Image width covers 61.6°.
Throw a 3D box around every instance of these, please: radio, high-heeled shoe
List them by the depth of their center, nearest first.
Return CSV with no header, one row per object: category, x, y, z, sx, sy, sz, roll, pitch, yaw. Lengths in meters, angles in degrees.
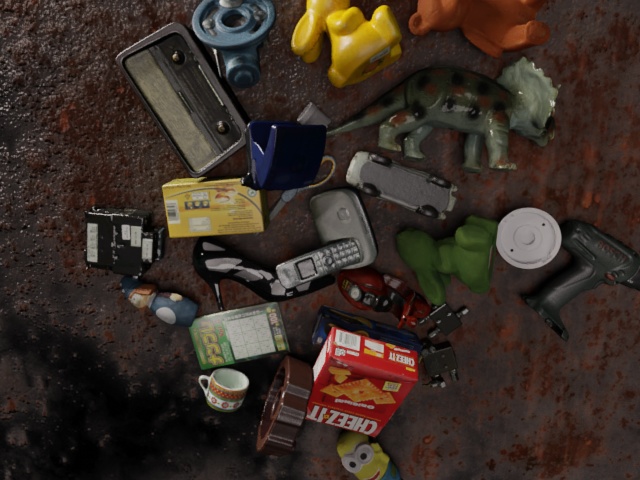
radio,-0.214,-0.231,0.895,0.131,0.073,0.229,-30,104,7
high-heeled shoe,-0.104,0.043,0.986,0.249,0.086,0.145,-10,81,-12

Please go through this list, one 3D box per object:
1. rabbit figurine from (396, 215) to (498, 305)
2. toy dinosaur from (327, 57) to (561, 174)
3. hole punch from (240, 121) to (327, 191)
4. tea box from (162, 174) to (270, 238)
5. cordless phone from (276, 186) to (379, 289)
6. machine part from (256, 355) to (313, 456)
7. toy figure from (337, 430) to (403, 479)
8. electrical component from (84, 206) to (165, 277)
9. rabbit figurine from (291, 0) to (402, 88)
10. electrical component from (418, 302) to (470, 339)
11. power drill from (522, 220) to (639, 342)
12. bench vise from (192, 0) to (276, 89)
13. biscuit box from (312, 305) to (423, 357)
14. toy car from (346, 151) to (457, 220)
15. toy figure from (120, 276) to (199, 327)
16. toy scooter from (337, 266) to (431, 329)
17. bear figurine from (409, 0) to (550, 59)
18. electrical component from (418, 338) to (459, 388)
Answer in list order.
rabbit figurine,0.223,0.028,0.965,0.170,0.121,0.158,9,120,24
toy dinosaur,0.216,-0.218,0.887,0.405,0.131,0.192,12,89,-1
hole punch,-0.053,-0.138,0.874,0.142,0.092,0.115,-11,103,-41
tea box,-0.178,-0.061,0.939,0.170,0.068,0.098,-2,105,4
cordless phone,-0.002,-0.003,0.936,0.184,0.089,0.146,-22,105,-7
machine part,-0.065,0.307,0.998,0.056,0.179,0.179,20,104,-10
toy figure,0.102,0.455,1.086,0.082,0.089,0.180,-48,113,-16
electrical component,-0.349,0.003,0.965,0.134,0.058,0.114,8,107,-3
rabbit figurine,0.033,-0.341,0.866,0.162,0.122,0.173,-29,90,16
electrical component,0.238,0.148,1.033,0.094,0.021,0.063,-36,102,9
power drill,0.498,0.089,0.994,0.232,0.086,0.207,40,105,-9
bench vise,-0.124,-0.352,0.776,0.129,0.240,0.223,2,64,6
biscuit box,0.089,0.187,1.022,0.203,0.059,0.062,17,104,-6
toy car,0.146,-0.096,0.949,0.202,0.056,0.073,19,97,-7
toy figure,-0.301,0.111,0.995,0.154,0.058,0.064,24,97,-7
toy scooter,0.119,0.109,0.963,0.184,0.135,0.075,21,105,-5
bear figurine,0.250,-0.366,0.843,0.196,0.132,0.120,15,89,-10
electrical component,0.228,0.240,1.046,0.078,0.045,0.102,-11,105,3
